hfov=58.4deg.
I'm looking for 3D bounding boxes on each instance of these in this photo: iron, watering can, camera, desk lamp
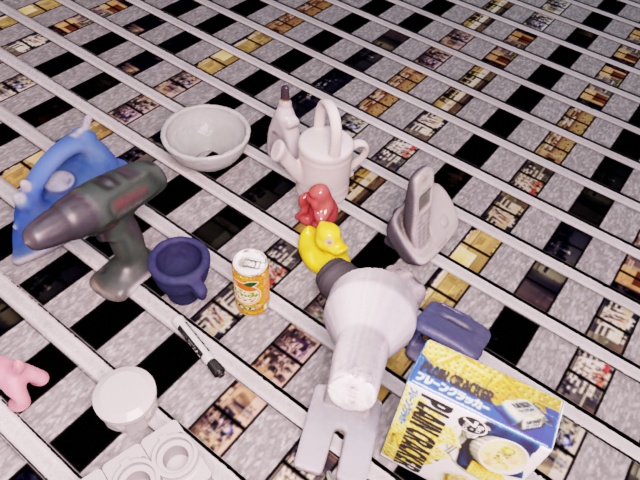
[{"bbox_3d":[-0.437,-0.090,0.953,0.118,0.141,0.258,18,50,11],"label":"iron"},{"bbox_3d":[0.003,-0.157,1.015,0.173,0.194,0.100,-29,57,-27],"label":"watering can"},{"bbox_3d":[0.069,0.077,0.879,0.143,0.101,0.136,-28,57,-26],"label":"camera"},{"bbox_3d":[0.047,0.170,0.722,0.118,0.213,0.203,13,49,6],"label":"desk lamp"}]

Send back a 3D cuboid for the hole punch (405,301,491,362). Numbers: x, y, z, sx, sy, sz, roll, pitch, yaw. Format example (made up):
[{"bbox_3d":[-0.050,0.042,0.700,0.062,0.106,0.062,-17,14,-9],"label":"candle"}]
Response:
[{"bbox_3d":[0.190,0.138,0.843,0.108,0.091,0.101,28,53,19],"label":"hole punch"}]

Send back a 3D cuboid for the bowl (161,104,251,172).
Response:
[{"bbox_3d":[-0.215,-0.184,1.098,0.167,0.075,0.167,3,49,-3],"label":"bowl"}]

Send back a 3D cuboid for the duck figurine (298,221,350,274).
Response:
[{"bbox_3d":[0.009,0.003,0.948,0.078,0.086,0.104,-32,58,-28],"label":"duck figurine"}]

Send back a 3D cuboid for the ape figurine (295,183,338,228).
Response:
[{"bbox_3d":[-0.003,-0.063,1.001,0.076,0.092,0.077,-5,50,-9],"label":"ape figurine"}]

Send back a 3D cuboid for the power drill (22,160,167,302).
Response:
[{"bbox_3d":[-0.312,-0.007,0.847,0.075,0.208,0.230,25,52,17],"label":"power drill"}]

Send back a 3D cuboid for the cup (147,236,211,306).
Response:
[{"bbox_3d":[-0.202,0.064,0.871,0.092,0.095,0.117,-29,57,-27],"label":"cup"}]

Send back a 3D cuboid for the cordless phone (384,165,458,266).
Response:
[{"bbox_3d":[0.181,-0.061,0.953,0.094,0.185,0.148,31,54,21],"label":"cordless phone"}]

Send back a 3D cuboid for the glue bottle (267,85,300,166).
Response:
[{"bbox_3d":[-0.065,-0.214,1.073,0.037,0.173,0.078,-33,59,-29],"label":"glue bottle"}]

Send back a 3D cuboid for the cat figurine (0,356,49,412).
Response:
[{"bbox_3d":[-0.439,0.160,0.751,0.127,0.118,0.067,14,49,7],"label":"cat figurine"}]
